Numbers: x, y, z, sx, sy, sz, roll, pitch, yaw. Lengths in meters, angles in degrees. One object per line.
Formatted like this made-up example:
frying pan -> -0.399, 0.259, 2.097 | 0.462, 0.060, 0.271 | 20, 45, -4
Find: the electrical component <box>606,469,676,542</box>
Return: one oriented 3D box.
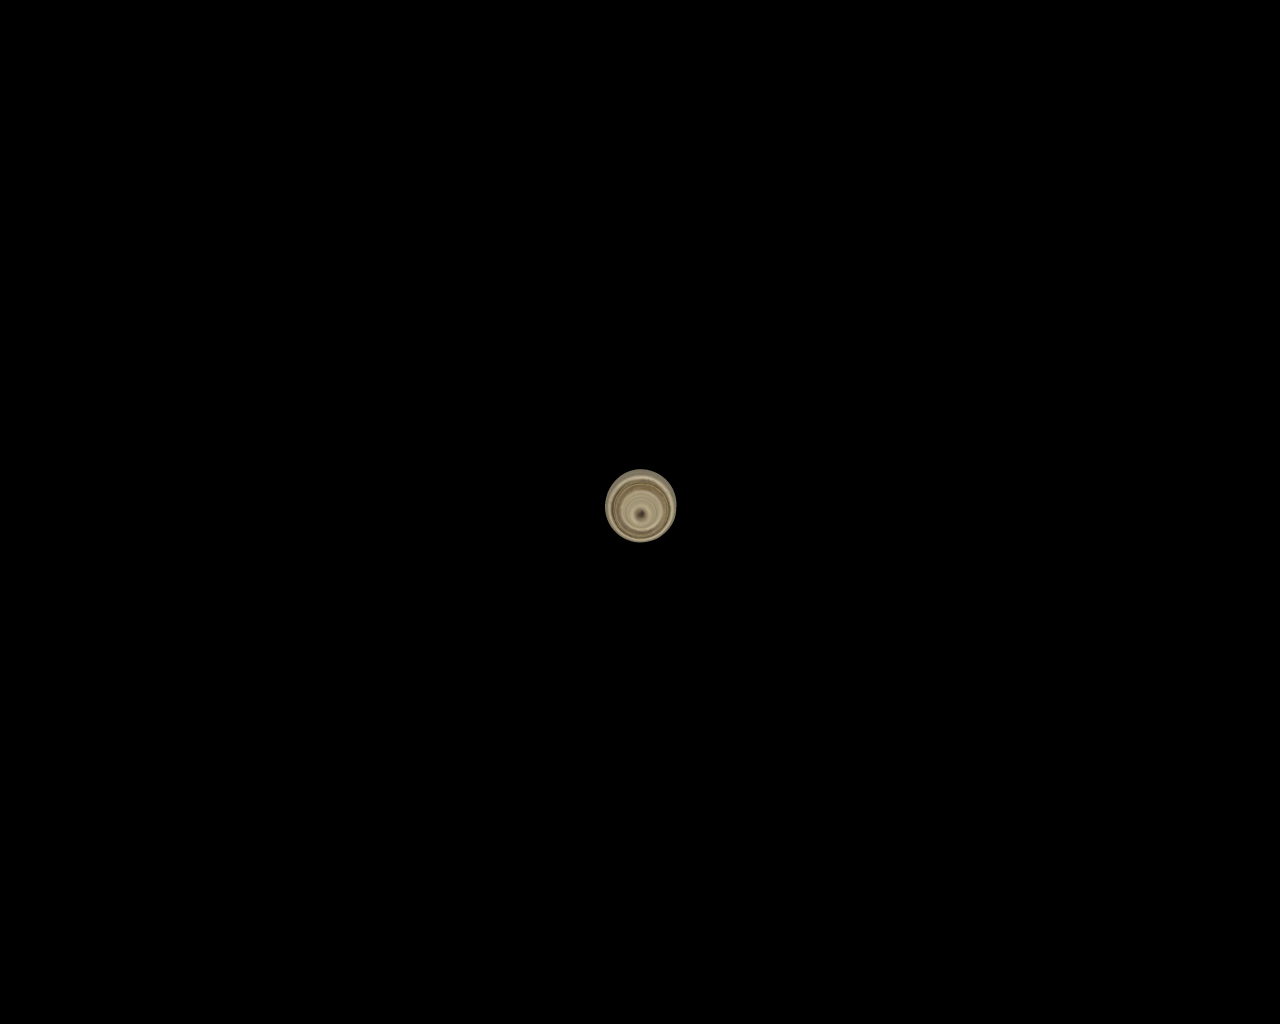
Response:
electrical component -> 0.001, -0.003, 0.650 | 0.043, 0.043, 0.062 | 0, 8, 0
